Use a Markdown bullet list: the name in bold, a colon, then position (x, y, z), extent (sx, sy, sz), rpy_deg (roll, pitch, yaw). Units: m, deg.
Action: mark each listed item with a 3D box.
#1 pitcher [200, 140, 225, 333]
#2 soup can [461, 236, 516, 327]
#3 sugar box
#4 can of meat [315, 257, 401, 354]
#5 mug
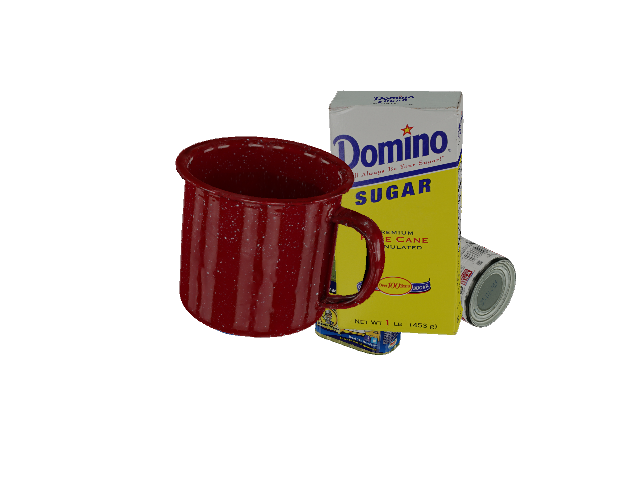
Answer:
- **pitcher**: position (-0.089, -0.005, 1.346), extent (0.145, 0.243, 0.148), rpy_deg (11, 16, 35)
- **soup can**: position (0.117, 0.028, 0.965), extent (0.068, 0.068, 0.102), rpy_deg (0, 21, -47)
- **sugar box**: position (0.056, -0.019, 0.778), extent (0.093, 0.176, 0.048), rpy_deg (1, 25, 12)
- **can of meat**: position (0.043, 0.071, 1.176), extent (0.102, 0.084, 0.057), rpy_deg (17, 29, 28)
- **mug**: position (-0.021, 0.001, 0.564), extent (0.117, 0.081, 0.093), rpy_deg (15, 25, 17)
